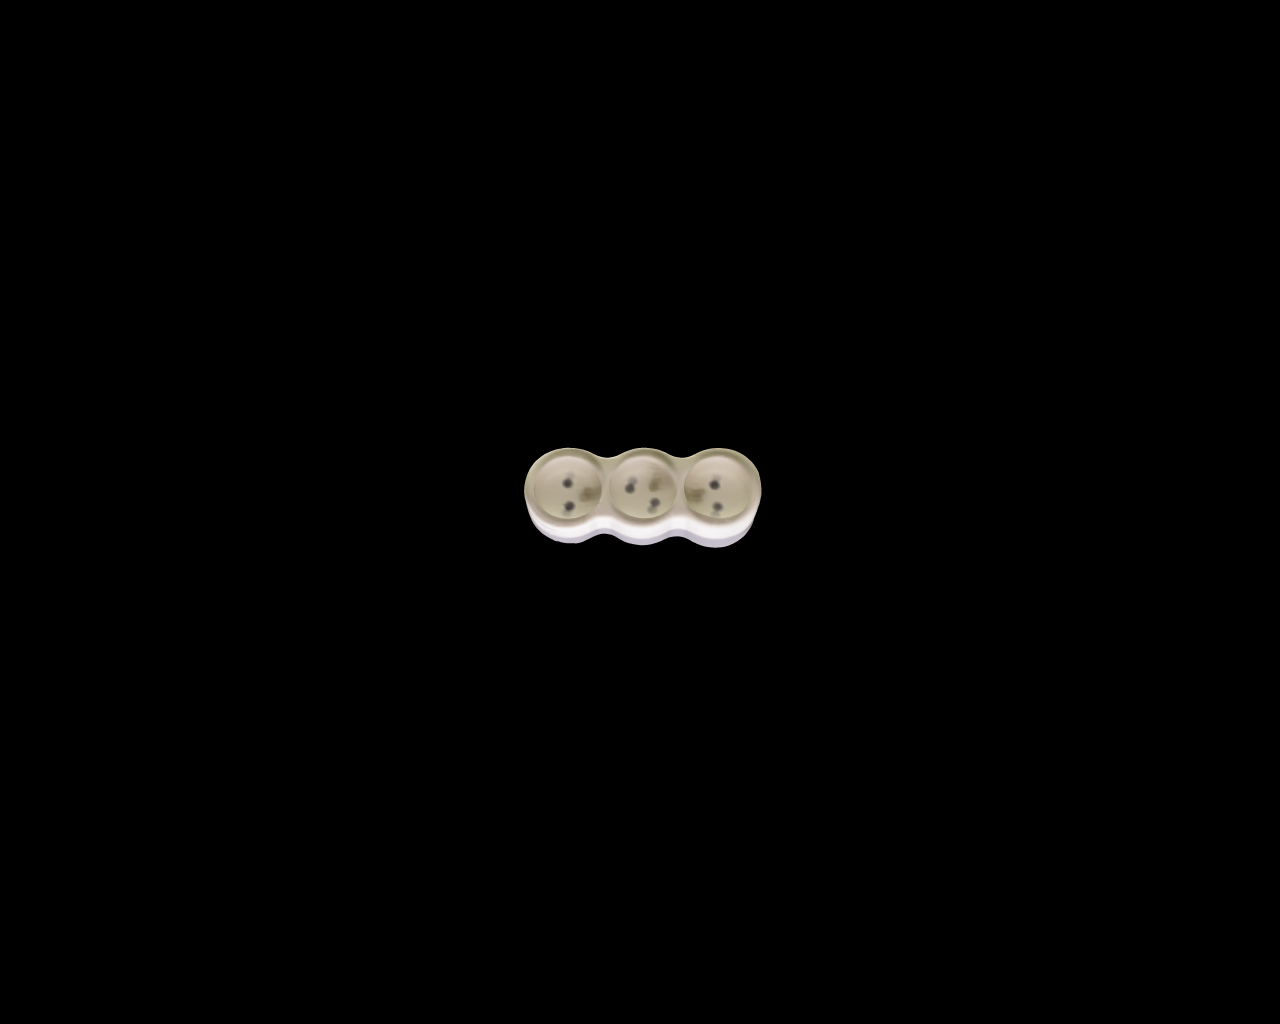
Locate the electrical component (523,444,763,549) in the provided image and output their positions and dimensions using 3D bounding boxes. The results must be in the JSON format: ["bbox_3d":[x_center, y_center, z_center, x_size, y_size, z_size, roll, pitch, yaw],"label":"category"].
[{"bbox_3d":[0.001,-0.003,0.650,0.138,0.052,0.073,1,-19,-2],"label":"electrical component"}]
